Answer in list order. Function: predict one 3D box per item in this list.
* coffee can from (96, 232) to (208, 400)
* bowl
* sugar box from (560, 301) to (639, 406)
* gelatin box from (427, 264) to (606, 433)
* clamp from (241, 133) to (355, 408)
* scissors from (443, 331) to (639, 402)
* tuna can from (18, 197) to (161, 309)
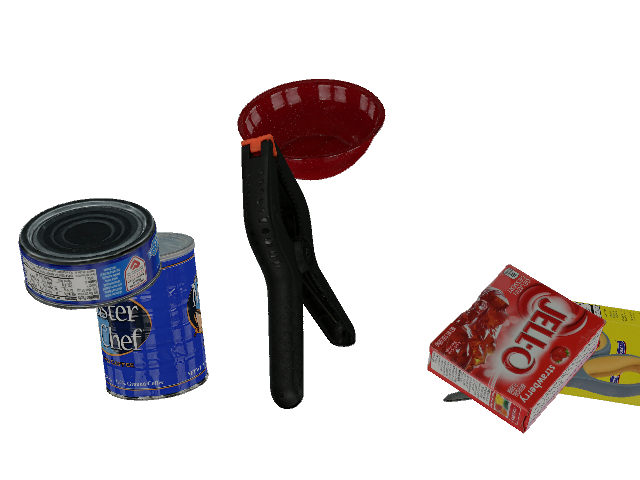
[{"bbox_3d":[-0.168,0.072,1.044,0.103,0.140,0.103,-4,14,1],"label":"coffee can"},{"bbox_3d":[-0.009,-0.114,1.176,0.162,0.055,0.162,-3,39,3],"label":"bowl"},{"bbox_3d":[0.253,0.110,1.090,0.176,0.093,0.048,7,21,5],"label":"sugar box"},{"bbox_3d":[0.121,0.064,0.658,0.073,0.030,0.089,33,57,27],"label":"gelatin box"},{"bbox_3d":[-0.022,0.018,0.875,0.036,0.210,0.164,-12,2,20],"label":"clamp"},{"bbox_3d":[0.179,0.100,0.874,0.201,0.016,0.096,2,30,-17],"label":"scissors"},{"bbox_3d":[-0.143,0.006,0.666,0.086,0.034,0.086,-1,29,1],"label":"tuna can"}]
